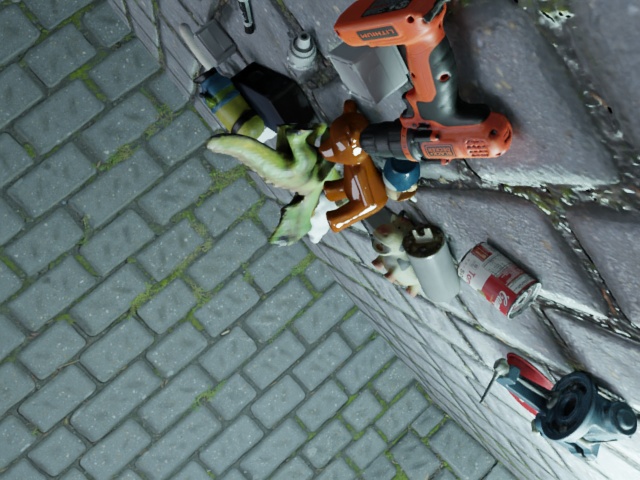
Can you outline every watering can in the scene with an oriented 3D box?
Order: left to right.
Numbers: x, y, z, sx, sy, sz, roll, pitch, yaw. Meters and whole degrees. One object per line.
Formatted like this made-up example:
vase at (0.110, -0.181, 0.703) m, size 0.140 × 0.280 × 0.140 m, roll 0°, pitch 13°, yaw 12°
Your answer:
watering can at (-0.242, -0.391, 1.347) m, size 0.228 × 0.104 × 0.341 m, roll 43°, pitch 171°, yaw 32°

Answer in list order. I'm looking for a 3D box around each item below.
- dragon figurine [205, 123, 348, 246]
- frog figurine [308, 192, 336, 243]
dragon figurine at (-0.047, -0.097, 0.958) m, size 0.123 × 0.414 × 0.239 m, roll 22°, pitch 117°, yaw 40°
frog figurine at (0.004, -0.066, 1.314) m, size 0.123 × 0.158 × 0.138 m, roll 10°, pitch -172°, yaw 29°
